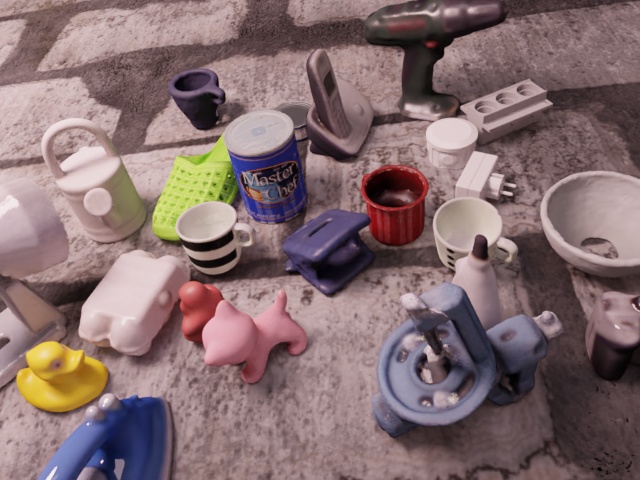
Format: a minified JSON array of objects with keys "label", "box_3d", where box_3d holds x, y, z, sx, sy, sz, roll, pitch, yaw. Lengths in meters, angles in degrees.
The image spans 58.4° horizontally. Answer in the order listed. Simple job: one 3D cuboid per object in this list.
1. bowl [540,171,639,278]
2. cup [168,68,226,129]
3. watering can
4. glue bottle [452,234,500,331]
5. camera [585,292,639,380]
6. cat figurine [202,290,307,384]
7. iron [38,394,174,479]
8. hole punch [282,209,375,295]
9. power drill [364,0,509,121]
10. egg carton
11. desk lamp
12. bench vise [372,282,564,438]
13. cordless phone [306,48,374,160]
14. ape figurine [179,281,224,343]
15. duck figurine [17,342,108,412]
[{"label":"bowl","box_3d":[0.366,-0.009,0.738,0.167,0.075,0.167,-5,47,5]},{"label":"cup","box_3d":[-0.210,-0.250,1.050,0.117,0.095,0.092,21,54,27]},{"label":"watering can","box_3d":[-0.336,-0.092,0.856,0.172,0.194,0.101,30,59,32]},{"label":"glue bottle","box_3d":[0.175,0.054,0.644,0.037,0.173,0.078,-19,47,-7]},{"label":"camera","box_3d":[0.367,0.122,0.597,0.143,0.101,0.137,3,48,13]},{"label":"cat figurine","box_3d":[-0.084,0.108,0.677,0.128,0.118,0.067,-34,51,-21]},{"label":"iron","box_3d":[-0.229,0.242,0.561,0.118,0.142,0.258,5,48,15]},{"label":"hole punch","box_3d":[0.007,0.003,0.778,0.109,0.091,0.100,-37,52,-23]},{"label":"power drill","box_3d":[0.188,-0.305,0.953,0.229,0.209,0.076,14,51,21]},{"label":"egg carton","box_3d":[-0.243,0.081,0.763,0.107,0.069,0.150,9,50,18]},{"label":"desk lamp","box_3d":[-0.402,0.052,0.719,0.117,0.214,0.203,26,57,30]},{"label":"bench vise","box_3d":[0.141,0.097,0.577,0.208,0.220,0.121,-33,50,-20]},{"label":"cordless phone","box_3d":[0.027,-0.240,0.937,0.094,0.185,0.148,8,49,17]},{"label":"ape figurine","box_3d":[-0.150,0.085,0.728,0.076,0.092,0.078,20,54,26]},{"label":"duck figurine","box_3d":[-0.323,0.157,0.695,0.104,0.086,0.077,-7,47,4]}]
